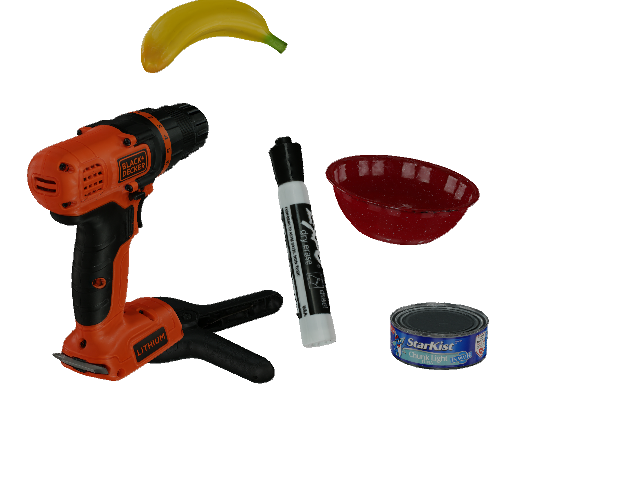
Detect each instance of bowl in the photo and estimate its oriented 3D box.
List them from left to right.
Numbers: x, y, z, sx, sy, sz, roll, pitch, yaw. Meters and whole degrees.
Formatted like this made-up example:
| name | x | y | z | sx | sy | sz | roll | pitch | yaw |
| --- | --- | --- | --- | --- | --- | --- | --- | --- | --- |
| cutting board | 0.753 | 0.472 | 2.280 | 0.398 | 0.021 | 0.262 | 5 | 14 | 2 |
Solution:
| name | x | y | z | sx | sy | sz | roll | pitch | yaw |
| --- | --- | --- | --- | --- | --- | --- | --- | --- | --- |
| bowl | 0.083 | -0.038 | 1.118 | 0.162 | 0.055 | 0.162 | 6 | 23 | -3 |

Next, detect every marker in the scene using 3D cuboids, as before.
| name | x | y | z | sx | sy | sz | roll | pitch | yaw |
| --- | --- | --- | --- | --- | --- | --- | --- | --- | --- |
| marker | -0.011 | -0.001 | 0.601 | 0.020 | 0.121 | 0.020 | -10 | -14 | -3 |

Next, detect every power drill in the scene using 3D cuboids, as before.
| name | x | y | z | sx | sy | sz | roll | pitch | yaw |
| --- | --- | --- | --- | --- | --- | --- | --- | --- | --- |
| power drill | -0.143 | -0.003 | 0.807 | 0.057 | 0.188 | 0.184 | 11 | 23 | 27 |

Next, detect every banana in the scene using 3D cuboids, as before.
| name | x | y | z | sx | sy | sz | roll | pitch | yaw |
| --- | --- | --- | --- | --- | --- | --- | --- | --- | --- |
| banana | -0.111 | -0.202 | 1.027 | 0.070 | 0.037 | 0.197 | 44 | 38 | 20 |

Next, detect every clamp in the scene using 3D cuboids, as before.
| name | x | y | z | sx | sy | sz | roll | pitch | yaw |
| --- | --- | --- | --- | --- | --- | --- | --- | --- | --- |
| clamp | -0.114 | 0.077 | 0.979 | 0.171 | 0.039 | 0.120 | 9 | 28 | 7 |

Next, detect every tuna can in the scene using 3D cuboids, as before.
| name | x | y | z | sx | sy | sz | roll | pitch | yaw |
| --- | --- | --- | --- | --- | --- | --- | --- | --- | --- |
| tuna can | 0.103 | 0.083 | 0.934 | 0.086 | 0.034 | 0.086 | 0 | 15 | 0 |
